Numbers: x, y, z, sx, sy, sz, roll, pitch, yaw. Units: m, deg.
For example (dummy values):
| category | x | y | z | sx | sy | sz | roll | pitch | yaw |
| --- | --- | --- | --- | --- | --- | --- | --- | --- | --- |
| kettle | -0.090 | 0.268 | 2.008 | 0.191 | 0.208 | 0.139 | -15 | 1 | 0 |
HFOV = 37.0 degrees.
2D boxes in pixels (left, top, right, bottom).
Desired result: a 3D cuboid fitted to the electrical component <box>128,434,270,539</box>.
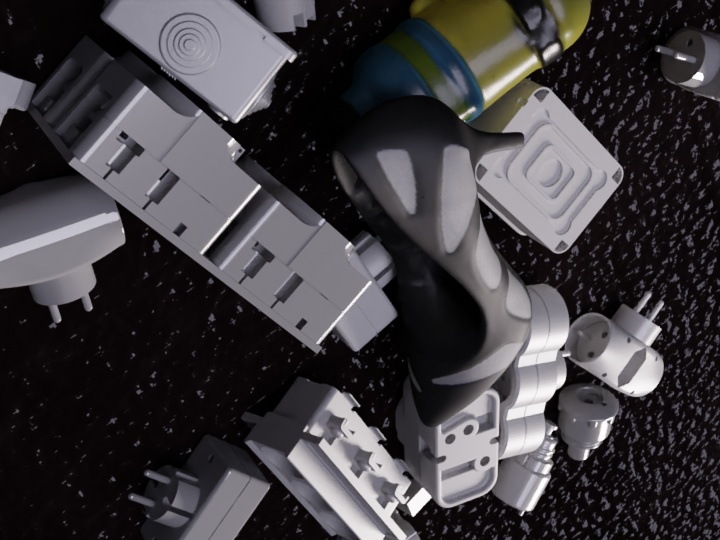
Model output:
| category | x | y | z | sx | sy | sz | roll | pitch | yaw |
| --- | --- | --- | --- | --- | --- | --- | --- | --- | --- |
| electrical component | -0.118 | 0.153 | 0.714 | 0.076 | 0.047 | 0.083 | 31 | 96 | -37 |

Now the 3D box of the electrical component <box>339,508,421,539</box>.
| category | x | y | z | sx | sy | sz | roll | pitch | yaw |
| --- | --- | --- | --- | --- | --- | --- | --- | --- | --- |
| electrical component | 0.023 | 0.230 | 0.831 | 0.056 | 0.050 | 0.089 | -34 | 125 | -12 |

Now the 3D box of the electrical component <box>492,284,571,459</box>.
| category | x | y | z | sx | sy | sz | roll | pitch | yaw |
| --- | --- | --- | --- | --- | --- | --- | --- | --- | --- |
| electrical component | 0.131 | 0.076 | 0.816 | 0.074 | 0.052 | 0.138 | -6 | 116 | -32 |

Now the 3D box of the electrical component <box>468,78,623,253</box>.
| category | x | y | z | sx | sy | sz | roll | pitch | yaw |
| --- | --- | --- | --- | --- | --- | --- | --- | --- | --- |
| electrical component | 0.113 | -0.074 | 0.729 | 0.113 | 0.057 | 0.078 | 37 | 92 | -37 |

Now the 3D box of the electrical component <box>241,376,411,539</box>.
| category | x | y | z | sx | sy | sz | roll | pitch | yaw |
| --- | --- | --- | --- | --- | --- | --- | --- | --- | --- |
| electrical component | -0.017 | 0.134 | 0.752 | 0.063 | 0.079 | 0.121 | -54 | 130 | -24 |

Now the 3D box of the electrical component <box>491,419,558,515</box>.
| category | x | y | z | sx | sy | sz | roll | pitch | yaw |
| --- | --- | --- | --- | --- | --- | --- | --- | --- | --- |
| electrical component | 0.136 | 0.157 | 0.866 | 0.040 | 0.040 | 0.078 | 19 | 103 | -35 |

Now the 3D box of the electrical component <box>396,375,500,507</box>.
| category | x | y | z | sx | sy | sz | roll | pitch | yaw |
| --- | --- | --- | --- | --- | --- | --- | --- | --- | --- |
| electrical component | 0.064 | 0.117 | 0.794 | 0.054 | 0.059 | 0.095 | -15 | 120 | -23 |

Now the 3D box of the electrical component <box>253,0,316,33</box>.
| category | x | y | z | sx | sy | sz | roll | pitch | yaw |
| --- | --- | --- | --- | --- | --- | --- | --- | --- | --- |
| electrical component | -0.044 | -0.162 | 0.607 | 0.040 | 0.040 | 0.046 | -21 | 127 | -19 |

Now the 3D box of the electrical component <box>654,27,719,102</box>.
| category | x | y | z | sx | sy | sz | roll | pitch | yaw |
| --- | --- | --- | --- | --- | --- | --- | --- | --- | --- |
| electrical component | 0.241 | -0.145 | 0.755 | 0.079 | 0.077 | 0.043 | 7 | 110 | -32 |

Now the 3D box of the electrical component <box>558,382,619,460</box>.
| category | x | y | z | sx | sy | sz | roll | pitch | yaw |
| --- | --- | --- | --- | --- | --- | --- | --- | --- | --- |
| electrical component | 0.183 | 0.126 | 0.876 | 0.048 | 0.048 | 0.062 | -13 | 125 | -24 |

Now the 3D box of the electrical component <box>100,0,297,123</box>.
| category | x | y | z | sx | sy | sz | roll | pitch | yaw |
| --- | --- | --- | --- | --- | --- | --- | --- | --- | --- |
| electrical component | -0.084 | -0.123 | 0.559 | 0.100 | 0.099 | 0.048 | 38 | 97 | -15 |

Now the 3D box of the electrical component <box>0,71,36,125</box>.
| category | x | y | z | sx | sy | sz | roll | pitch | yaw |
| --- | --- | --- | --- | --- | --- | --- | --- | --- | --- |
| electrical component | -0.207 | -0.081 | 0.550 | 0.066 | 0.048 | 0.055 | 18 | 96 | -35 |

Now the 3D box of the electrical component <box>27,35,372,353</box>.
| category | x | y | z | sx | sy | sz | roll | pitch | yaw |
| --- | --- | --- | --- | --- | --- | --- | --- | --- | --- |
| electrical component | -0.085 | -0.044 | 0.600 | 0.060 | 0.105 | 0.186 | -49 | 127 | 0 |

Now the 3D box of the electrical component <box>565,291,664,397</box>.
| category | x | y | z | sx | sy | sz | roll | pitch | yaw |
| --- | --- | --- | --- | --- | --- | --- | --- | --- | --- |
| electrical component | 0.213 | 0.053 | 0.857 | 0.077 | 0.043 | 0.079 | 30 | 96 | -37 |

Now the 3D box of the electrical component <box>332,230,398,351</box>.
| category | x | y | z | sx | sy | sz | roll | pitch | yaw |
| --- | --- | --- | --- | --- | --- | --- | --- | --- | --- |
| electrical component | 0.000 | 0.000 | 0.707 | 0.077 | 0.047 | 0.065 | -41 | 127 | -8 |

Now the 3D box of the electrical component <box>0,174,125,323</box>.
| category | x | y | z | sx | sy | sz | roll | pitch | yaw |
| --- | --- | --- | --- | --- | --- | --- | --- | --- | --- |
| electrical component | -0.172 | -0.007 | 0.606 | 0.077 | 0.044 | 0.079 | -21 | 122 | -19 |
